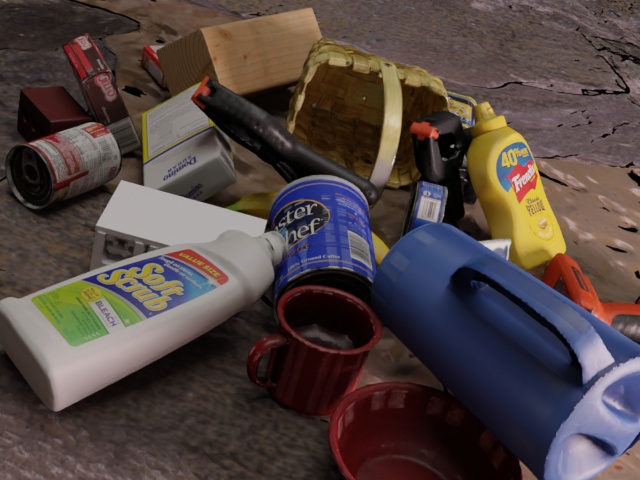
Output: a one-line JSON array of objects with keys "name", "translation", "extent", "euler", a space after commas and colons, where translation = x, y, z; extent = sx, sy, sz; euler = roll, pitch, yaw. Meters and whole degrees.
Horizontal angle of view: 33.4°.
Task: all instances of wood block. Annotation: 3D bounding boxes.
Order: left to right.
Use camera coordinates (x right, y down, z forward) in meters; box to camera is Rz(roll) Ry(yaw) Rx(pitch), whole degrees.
[{"name": "wood block", "translation": [-0.092, -0.228, 1.358], "extent": [0.091, 0.090, 0.205], "euler": [-13, 8, 43]}]

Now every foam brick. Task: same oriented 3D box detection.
[{"name": "foam brick", "translation": [-0.293, -0.128, 1.178], "extent": [0.051, 0.053, 0.078], "euler": [-13, 41, -38]}]

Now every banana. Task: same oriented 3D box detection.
[{"name": "banana", "translation": [-0.007, -0.012, 1.150], "extent": [0.198, 0.037, 0.069], "euler": [17, 47, 2]}]

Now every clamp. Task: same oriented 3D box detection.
[{"name": "clamp", "translation": [-0.040, -0.096, 1.113], "extent": [0.209, 0.036, 0.165], "euler": [38, -13, -26]}, {"name": "clamp", "translation": [0.151, -0.106, 1.217], "extent": [0.039, 0.171, 0.120], "euler": [12, 72, 26]}]

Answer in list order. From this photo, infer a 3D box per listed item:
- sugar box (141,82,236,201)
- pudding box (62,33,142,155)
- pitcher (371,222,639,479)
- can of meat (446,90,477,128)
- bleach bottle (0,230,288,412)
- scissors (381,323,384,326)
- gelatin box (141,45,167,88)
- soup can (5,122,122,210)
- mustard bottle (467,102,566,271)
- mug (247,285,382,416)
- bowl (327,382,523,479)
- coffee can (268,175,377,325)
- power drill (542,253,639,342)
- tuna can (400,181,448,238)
[{"name": "sugar box", "translation": [-0.146, -0.102, 1.172], "extent": [0.093, 0.048, 0.176], "euler": [-27, 38, 10]}, {"name": "pudding box", "translation": [-0.244, -0.162, 1.195], "extent": [0.039, 0.113, 0.090], "euler": [-24, 45, -11]}, {"name": "pitcher", "translation": [0.151, 0.079, 0.878], "extent": [0.144, 0.149, 0.243], "euler": [4, 27, -43]}, {"name": "can of meat", "translation": [0.157, -0.159, 1.427], "extent": [0.102, 0.057, 0.084], "euler": [16, 34, -1]}, {"name": "bleach bottle", "translation": [-0.139, 0.048, 0.912], "extent": [0.250, 0.068, 0.103], "euler": [-27, 54, -30]}, {"name": "scissors", "translation": [0.102, 0.073, 1.084], "extent": [0.202, 0.016, 0.096], "euler": [18, 33, 3]}, {"name": "gelatin box", "translation": [-0.180, -0.228, 1.404], "extent": [0.089, 0.030, 0.073], "euler": [-7, 38, -33]}, {"name": "soup can", "translation": [-0.262, -0.078, 1.101], "extent": [0.069, 0.069, 0.102], "euler": [31, 34, 22]}, {"name": "mustard bottle", "translation": [0.211, -0.062, 1.197], "extent": [0.096, 0.058, 0.191], "euler": [-20, 90, -44]}, {"name": "mug", "translation": [-0.011, 0.101, 0.927], "extent": [0.117, 0.082, 0.093], "euler": [-9, 40, -34]}, {"name": "bowl", "translation": [0.078, 0.188, 0.858], "extent": [0.162, 0.055, 0.162], "euler": [12, 32, -8]}, {"name": "coffee can", "translation": [0.003, 0.019, 1.027], "extent": [0.102, 0.103, 0.140], "euler": [9, 39, -12]}, {"name": "power drill", "translation": [0.341, 0.067, 1.163], "extent": [0.187, 0.057, 0.184], "euler": [10, 33, -11]}, {"name": "tuna can", "translation": [0.112, -0.021, 1.166], "extent": [0.033, 0.086, 0.086], "euler": [14, 32, -1]}]
